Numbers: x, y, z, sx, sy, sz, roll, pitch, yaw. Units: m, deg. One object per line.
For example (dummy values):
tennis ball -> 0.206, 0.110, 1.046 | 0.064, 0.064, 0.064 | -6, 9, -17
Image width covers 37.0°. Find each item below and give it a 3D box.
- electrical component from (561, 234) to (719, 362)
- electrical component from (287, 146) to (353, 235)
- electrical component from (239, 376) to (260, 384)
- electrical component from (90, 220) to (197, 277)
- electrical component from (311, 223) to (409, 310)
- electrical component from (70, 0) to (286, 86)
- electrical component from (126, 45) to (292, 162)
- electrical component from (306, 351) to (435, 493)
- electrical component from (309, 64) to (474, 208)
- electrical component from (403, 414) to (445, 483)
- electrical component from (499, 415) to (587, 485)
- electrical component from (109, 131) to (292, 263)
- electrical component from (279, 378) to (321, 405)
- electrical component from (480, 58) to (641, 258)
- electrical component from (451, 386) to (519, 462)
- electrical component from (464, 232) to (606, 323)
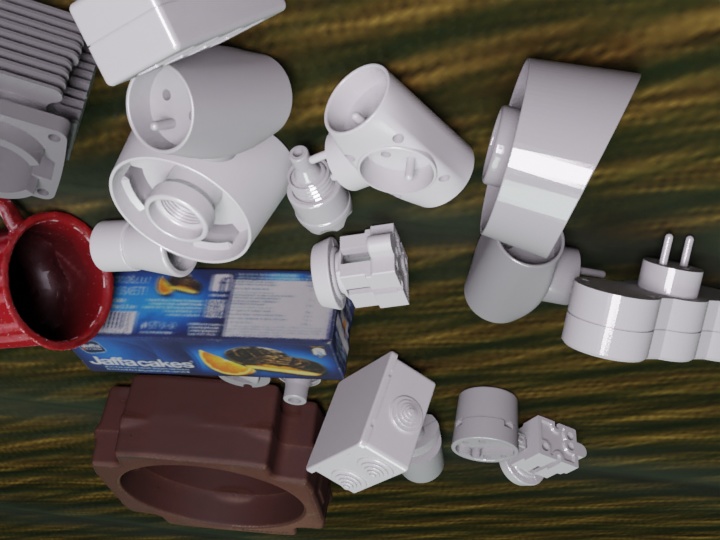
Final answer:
electrical component -> 0.188, 0.014, 0.659 | 0.138, 0.073, 0.052 | 3, -167, -34
electrical component -> -0.027, -0.049, 0.631 | 0.035, 0.035, 0.061 | -2, 146, 17
electrical component -> -0.105, 0.060, 0.835 | 0.065, 0.044, 0.044 | 14, 150, -1
electrical component -> -0.145, -0.017, 0.712 | 0.065, 0.044, 0.044 | -1, 149, 25
electrical component -> 0.000, 0.000, 0.701 | 0.055, 0.048, 0.066 | -8, 148, 12
electrical component -> -0.086, -0.133, 0.471 | 0.047, 0.083, 0.075 | -17, 104, 37
electrical component -> -0.087, -0.094, 0.540 | 0.079, 0.077, 0.044 | 39, 120, 20
electrical component -> 0.010, 0.125, 0.863 | 0.048, 0.099, 0.100 | 33, 144, -16
electrical component -> 0.008, -0.066, 0.584 | 0.079, 0.044, 0.077 | -17, 142, 37
electrical component -> 0.052, 0.156, 0.961 | 0.043, 0.043, 0.081 | 2, 150, 10
electrical component -> 0.155, 0.160, 0.942 | 0.066, 0.048, 0.055 | 23, 140, -25
electrical component -> -0.095, -0.052, 0.638 | 0.099, 0.064, 0.099 | 15, 145, 11
electrical component -> -0.045, 0.071, 0.817 | 0.048, 0.062, 0.048 | 6, 150, 3
electrical component -> 0.096, -0.056, 0.532 | 0.064, 0.099, 0.099 | 14, 150, 1
electrical component -> 0.105, 0.128, 0.895 | 0.055, 0.047, 0.055 | 6, 150, 3
electrical component -> 0.113, 0.001, 0.675 | 0.079, 0.043, 0.077 | 10, 150, -5
